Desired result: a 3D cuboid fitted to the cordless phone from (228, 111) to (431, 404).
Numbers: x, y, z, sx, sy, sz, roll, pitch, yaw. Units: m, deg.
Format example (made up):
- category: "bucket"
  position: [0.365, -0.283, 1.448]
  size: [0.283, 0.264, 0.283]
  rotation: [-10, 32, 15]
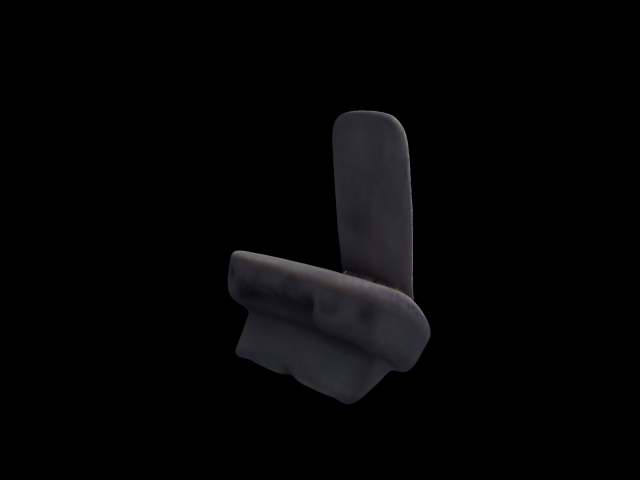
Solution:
- category: "cordless phone"
  position: [0.004, 0.001, 0.400]
  size: [0.147, 0.185, 0.094]
  rotation: [11, 21, 30]
